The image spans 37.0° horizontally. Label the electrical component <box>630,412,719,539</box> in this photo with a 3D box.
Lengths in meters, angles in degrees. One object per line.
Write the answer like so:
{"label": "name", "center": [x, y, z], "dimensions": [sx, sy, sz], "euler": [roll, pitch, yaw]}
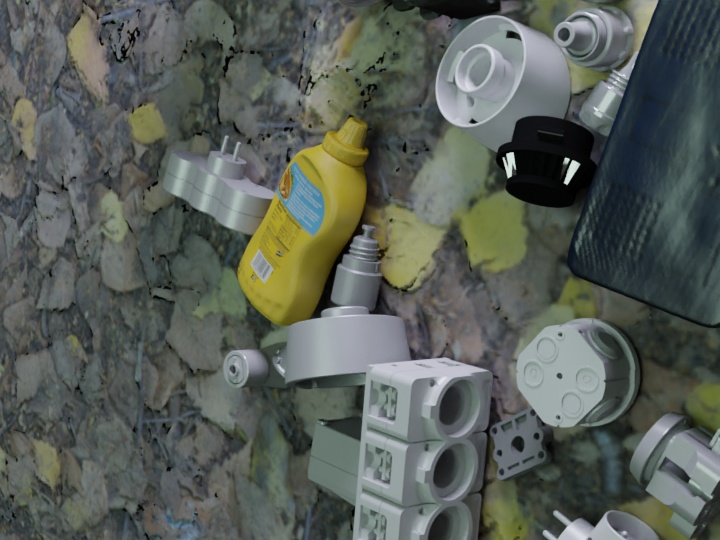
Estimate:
{"label": "electrical component", "center": [0.222, 0.133, 0.731], "dimensions": [0.057, 0.058, 0.078], "euler": [37, 114, 33]}

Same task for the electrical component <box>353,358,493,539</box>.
{"label": "electrical component", "center": [0.053, 0.151, 0.852], "dimensions": [0.062, 0.089, 0.150], "euler": [12, 100, 49]}

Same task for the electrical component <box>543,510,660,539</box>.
{"label": "electrical component", "center": [0.168, 0.209, 0.787], "dimensions": [0.079, 0.043, 0.077], "euler": [37, 113, 35]}

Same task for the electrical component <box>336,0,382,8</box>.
{"label": "electrical component", "center": [0.011, -0.265, 0.886], "dimensions": [0.108, 0.108, 0.060], "euler": [-46, 68, 32]}

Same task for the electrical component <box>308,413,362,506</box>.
{"label": "electrical component", "center": [0.001, 0.164, 0.922], "dimensions": [0.096, 0.062, 0.061], "euler": [16, 100, 40]}

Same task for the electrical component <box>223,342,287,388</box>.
{"label": "electrical component", "center": [-0.095, 0.091, 1.004], "dimensions": [0.044, 0.065, 0.044], "euler": [0, 90, 41]}

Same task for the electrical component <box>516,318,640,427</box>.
{"label": "electrical component", "center": [0.159, 0.076, 0.789], "dimensions": [0.080, 0.051, 0.080], "euler": [0, 90, 41]}

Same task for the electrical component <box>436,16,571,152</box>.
{"label": "electrical component", "center": [0.110, -0.145, 0.840], "dimensions": [0.099, 0.064, 0.099], "euler": [-17, 65, 43]}

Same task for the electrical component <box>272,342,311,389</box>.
{"label": "electrical component", "center": [-0.046, 0.074, 0.976], "dimensions": [0.048, 0.048, 0.062], "euler": [49, 113, 30]}

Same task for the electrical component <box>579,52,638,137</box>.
{"label": "electrical component", "center": [0.187, -0.128, 0.776], "dimensions": [0.035, 0.035, 0.061], "euler": [44, 114, 32]}

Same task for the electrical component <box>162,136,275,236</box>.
{"label": "electrical component", "center": [-0.133, -0.093, 1.045], "dimensions": [0.138, 0.052, 0.073], "euler": [30, 109, 37]}

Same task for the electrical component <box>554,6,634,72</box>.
{"label": "electrical component", "center": [0.164, -0.168, 0.776], "dimensions": [0.048, 0.062, 0.048], "euler": [7, 101, 42]}

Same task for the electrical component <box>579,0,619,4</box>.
{"label": "electrical component", "center": [0.174, -0.228, 0.781], "dimensions": [0.048, 0.048, 0.062], "euler": [10, 90, 41]}

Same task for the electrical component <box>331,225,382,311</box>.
{"label": "electrical component", "center": [0.000, 0.000, 0.937], "dimensions": [0.040, 0.040, 0.078], "euler": [20, 103, 40]}

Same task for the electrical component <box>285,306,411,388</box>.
{"label": "electrical component", "center": [-0.011, 0.063, 0.905], "dimensions": [0.108, 0.108, 0.060], "euler": [-14, 75, 41]}
